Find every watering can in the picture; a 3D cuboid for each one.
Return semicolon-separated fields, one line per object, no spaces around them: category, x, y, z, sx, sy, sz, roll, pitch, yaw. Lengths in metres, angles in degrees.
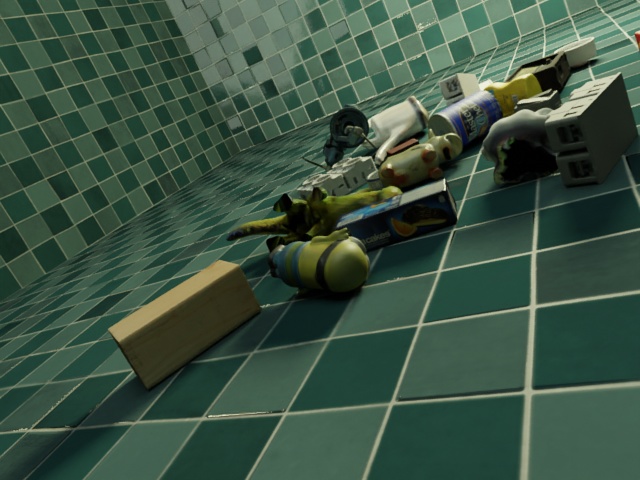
watering can;0.227;-0.330;1.551;0.223;0.102;0.355;-26;28;9

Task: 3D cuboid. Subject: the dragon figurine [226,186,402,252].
dragon figurine;0.003;-0.055;1.095;0.408;0.122;0.245;-5;9;44

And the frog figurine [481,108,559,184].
frog figurine;0.351;-0.179;0.895;0.135;0.122;0.163;-37;18;38
